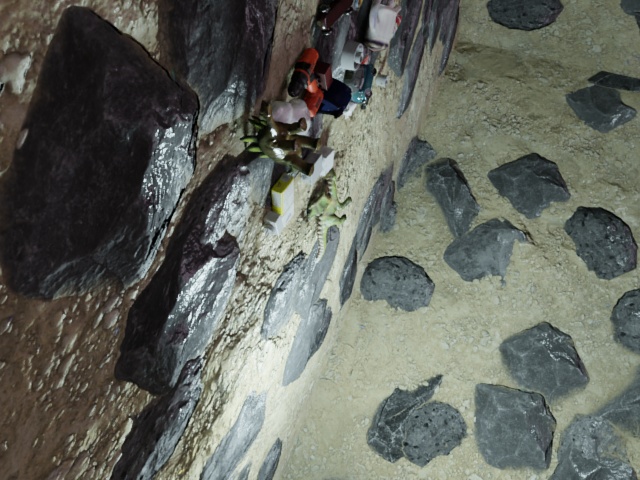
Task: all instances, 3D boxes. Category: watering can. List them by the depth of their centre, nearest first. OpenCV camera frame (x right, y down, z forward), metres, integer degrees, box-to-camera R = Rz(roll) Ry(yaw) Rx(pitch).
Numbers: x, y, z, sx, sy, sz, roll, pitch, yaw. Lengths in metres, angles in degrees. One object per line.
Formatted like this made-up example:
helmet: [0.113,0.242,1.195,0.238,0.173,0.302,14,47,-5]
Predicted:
watering can: [0.257,-0.866,2.059,0.351,0.104,0.221,-32,139,-64]

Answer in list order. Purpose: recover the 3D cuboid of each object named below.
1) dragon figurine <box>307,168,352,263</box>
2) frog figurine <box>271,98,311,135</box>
dragon figurine: [0.007,-0.109,2.170,0.241,0.123,0.411,23,84,-56]
frog figurine: [-0.090,-0.352,1.488,0.138,0.123,0.158,-50,174,-3]
